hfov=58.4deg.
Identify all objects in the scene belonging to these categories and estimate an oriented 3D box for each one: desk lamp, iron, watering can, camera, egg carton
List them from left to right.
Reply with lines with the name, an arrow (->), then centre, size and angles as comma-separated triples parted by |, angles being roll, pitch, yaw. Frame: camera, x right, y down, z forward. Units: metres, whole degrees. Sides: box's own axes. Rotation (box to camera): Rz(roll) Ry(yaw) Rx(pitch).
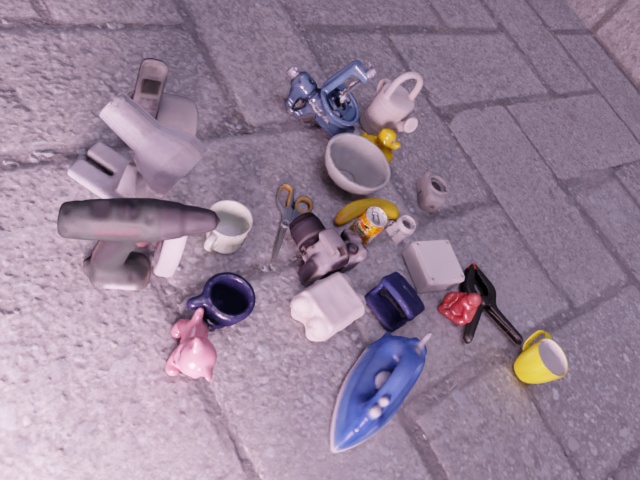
desk lamp -> -0.318, -0.143, 0.999 | 0.203, 0.213, 0.118 | 33, 48, -6
camera -> 0.011, 0.004, 1.169 | 0.143, 0.100, 0.136 | -19, 70, -38
egg carton -> 0.017, 0.127, 1.109 | 0.151, 0.069, 0.107 | -28, 76, -40
iron -> 0.116, 0.266, 1.026 | 0.118, 0.141, 0.259 | 42, 48, 1
watering can -> 0.195, -0.344, 1.452 | 0.101, 0.193, 0.173 | -28, 76, -40

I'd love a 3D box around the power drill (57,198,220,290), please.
power drill -> -0.298, 0.001, 0.916 | 0.230, 0.208, 0.075 | 6, 56, -27

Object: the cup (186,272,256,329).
cup -> -0.179, 0.117, 0.984 | 0.118, 0.094, 0.091 | -6, 63, -33

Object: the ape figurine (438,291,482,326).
ape figurine -> 0.318, 0.143, 1.261 | 0.076, 0.092, 0.077 | -2, 60, -31

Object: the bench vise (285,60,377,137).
bench vise -> 0.022, -0.346, 1.334 | 0.208, 0.219, 0.121 | 20, 51, -18

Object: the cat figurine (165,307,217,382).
cat figurine -> -0.200, 0.171, 0.919 | 0.067, 0.117, 0.127 | 14, 53, -22

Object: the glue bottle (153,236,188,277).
glue bottle -> -0.247, -0.007, 0.975 | 0.037, 0.173, 0.078 | 8, 55, -25

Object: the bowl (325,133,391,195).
bowl -> 0.077, -0.165, 1.341 | 0.168, 0.074, 0.167 | 16, 53, -21

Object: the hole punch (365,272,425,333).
hole punch -> 0.164, 0.118, 1.189 | 0.101, 0.091, 0.108 | -28, 76, -40

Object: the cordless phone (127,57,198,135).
cordless phone -> -0.300, -0.267, 1.113 | 0.148, 0.184, 0.094 | -1, 60, -31

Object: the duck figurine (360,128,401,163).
duck figurine -> 0.151, -0.245, 1.431 | 0.105, 0.086, 0.077 | 27, 49, -12
